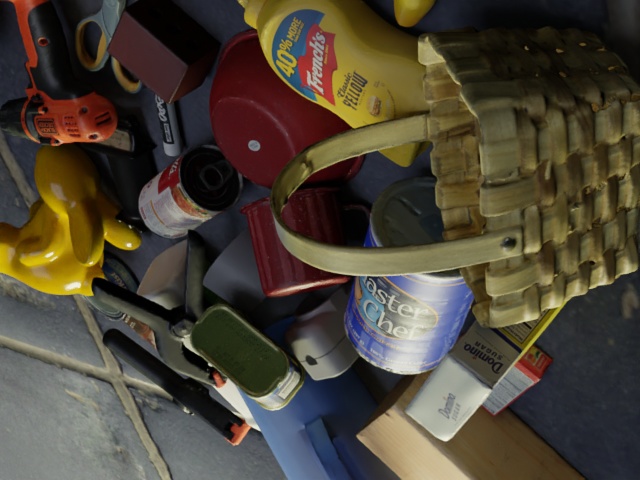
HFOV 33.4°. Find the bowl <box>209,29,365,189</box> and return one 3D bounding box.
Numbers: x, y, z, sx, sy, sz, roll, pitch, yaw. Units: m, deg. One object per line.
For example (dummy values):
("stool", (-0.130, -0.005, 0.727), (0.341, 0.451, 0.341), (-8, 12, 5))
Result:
("bowl", (-0.042, -0.097, 0.919), (0.162, 0.055, 0.162), (27, 141, 24))

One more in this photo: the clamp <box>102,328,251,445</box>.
("clamp", (-0.159, 0.175, 1.237), (0.164, 0.036, 0.210), (42, 169, -38))

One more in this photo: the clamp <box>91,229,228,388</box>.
("clamp", (-0.131, 0.071, 1.064), (0.120, 0.039, 0.171), (-32, 117, 15))

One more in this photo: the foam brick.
("foam brick", (-0.137, -0.168, 0.936), (0.078, 0.052, 0.051), (41, 132, 3))

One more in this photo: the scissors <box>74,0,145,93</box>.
("scissors", (-0.176, -0.204, 0.978), (0.096, 0.016, 0.202), (45, 144, -4))

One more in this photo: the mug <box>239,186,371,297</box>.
("mug", (-0.006, 0.001, 0.940), (0.093, 0.117, 0.081), (130, 129, -80))

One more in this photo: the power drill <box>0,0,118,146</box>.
("power drill", (-0.286, -0.183, 1.052), (0.185, 0.057, 0.187), (6, 123, 43))

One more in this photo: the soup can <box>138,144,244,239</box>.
("soup can", (-0.128, -0.045, 1.043), (0.068, 0.068, 0.102), (51, 145, -9))

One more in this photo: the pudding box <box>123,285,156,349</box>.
("pudding box", (-0.175, 0.089, 1.245), (0.090, 0.039, 0.114), (41, 145, 4))

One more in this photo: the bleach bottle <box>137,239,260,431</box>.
("bleach bottle", (-0.094, 0.122, 1.166), (0.068, 0.102, 0.250), (-28, 114, 25))

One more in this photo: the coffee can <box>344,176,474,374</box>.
("coffee can", (0.081, 0.031, 0.886), (0.103, 0.102, 0.140), (32, 143, 16))

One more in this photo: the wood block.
("wood block", (0.148, 0.213, 1.010), (0.206, 0.090, 0.091), (43, 143, 3))

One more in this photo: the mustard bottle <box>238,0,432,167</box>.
("mustard bottle", (0.012, -0.144, 0.817), (0.192, 0.058, 0.096), (37, 142, 12))

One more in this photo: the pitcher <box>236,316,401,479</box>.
("pitcher", (0.011, 0.205, 1.098), (0.149, 0.144, 0.243), (-15, 111, 47))

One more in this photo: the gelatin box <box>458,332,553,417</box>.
("gelatin box", (0.154, 0.110, 0.954), (0.073, 0.030, 0.089), (39, 144, 5))

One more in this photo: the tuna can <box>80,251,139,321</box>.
("tuna can", (-0.259, 0.055, 1.298), (0.086, 0.033, 0.086), (26, 140, 24))

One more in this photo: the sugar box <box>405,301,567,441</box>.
("sugar box", (0.140, 0.066, 0.799), (0.048, 0.176, 0.093), (37, 143, 10))

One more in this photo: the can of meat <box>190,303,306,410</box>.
("can of meat", (-0.068, 0.108, 0.991), (0.102, 0.057, 0.084), (38, 173, 14))

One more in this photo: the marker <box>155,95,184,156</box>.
("marker", (-0.147, -0.133, 1.017), (0.020, 0.020, 0.121), (23, 139, 27))

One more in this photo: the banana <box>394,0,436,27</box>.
("banana", (0.059, -0.231, 0.709), (0.070, 0.037, 0.198), (31, 145, 51))
